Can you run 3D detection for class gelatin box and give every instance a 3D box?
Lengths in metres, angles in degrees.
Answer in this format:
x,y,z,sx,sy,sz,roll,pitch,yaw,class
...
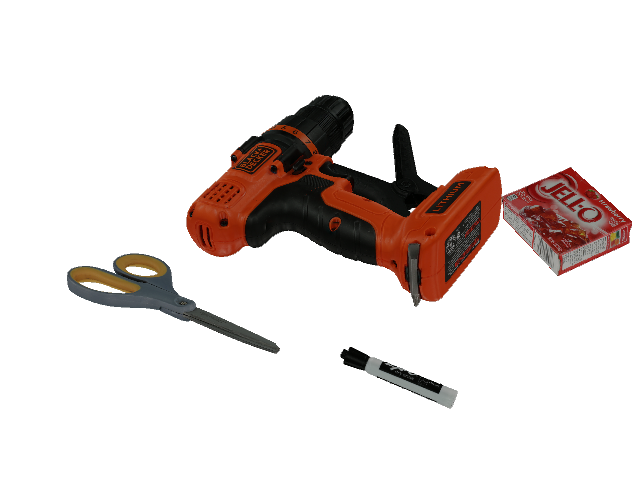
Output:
x,y,z,sx,sy,sz,roll,pitch,yaw,class
0.209,-0.019,0.914,0.073,0.030,0.089,-23,45,-13,gelatin box

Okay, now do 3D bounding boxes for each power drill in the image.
x,y,z,sx,sy,sz,roll,pitch,yaw,class
0.027,-0.035,0.745,0.188,0.057,0.184,16,44,29,power drill

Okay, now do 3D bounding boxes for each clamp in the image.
x,y,z,sx,sy,sz,roll,pitch,yaw,class
0.084,-0.054,1.249,0.164,0.036,0.210,-16,52,-29,clamp

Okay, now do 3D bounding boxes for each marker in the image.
x,y,z,sx,sy,sz,roll,pitch,yaw,class
0.076,0.134,1.055,0.121,0.020,0.020,22,5,14,marker

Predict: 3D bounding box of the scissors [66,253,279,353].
x,y,z,sx,sy,sz,roll,pitch,yaw,class
-0.112,0.047,0.885,0.202,0.016,0.096,13,24,15,scissors
